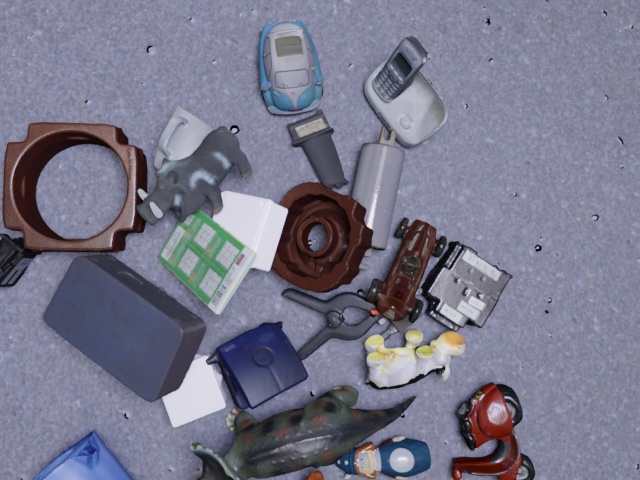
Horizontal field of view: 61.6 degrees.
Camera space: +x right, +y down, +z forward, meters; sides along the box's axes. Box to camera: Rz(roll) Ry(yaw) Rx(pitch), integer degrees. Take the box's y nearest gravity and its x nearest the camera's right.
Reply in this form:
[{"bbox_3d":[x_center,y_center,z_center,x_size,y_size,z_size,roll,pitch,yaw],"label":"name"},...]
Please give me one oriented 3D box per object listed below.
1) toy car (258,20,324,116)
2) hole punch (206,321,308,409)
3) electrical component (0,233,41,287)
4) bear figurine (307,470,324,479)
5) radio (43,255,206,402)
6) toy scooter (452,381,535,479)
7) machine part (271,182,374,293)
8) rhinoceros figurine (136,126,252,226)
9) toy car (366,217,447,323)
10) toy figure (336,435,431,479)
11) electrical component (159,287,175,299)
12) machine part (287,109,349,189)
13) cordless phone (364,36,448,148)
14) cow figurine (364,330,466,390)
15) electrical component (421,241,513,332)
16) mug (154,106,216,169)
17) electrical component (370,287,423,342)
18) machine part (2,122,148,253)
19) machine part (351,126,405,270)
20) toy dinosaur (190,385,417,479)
[{"bbox_3d":[-0.048,-0.294,0.887,0.109,0.103,0.161,-6,89,-6],"label":"toy car"},{"bbox_3d":[-0.093,0.197,0.846,0.142,0.092,0.115,-23,89,-25],"label":"hole punch"},{"bbox_3d":[-0.507,0.048,0.843,0.048,0.075,0.119,38,80,-1],"label":"electrical component"},{"bbox_3d":[-0.061,0.458,0.848,0.132,0.120,0.196,5,52,36],"label":"bear figurine"},{"bbox_3d":[-0.294,0.125,0.815,0.230,0.073,0.131,31,100,13],"label":"radio"},{"bbox_3d":[0.274,0.333,0.892,0.135,0.075,0.183,-14,93,-4],"label":"toy scooter"},{"bbox_3d":[-0.002,-0.003,0.859,0.180,0.056,0.179,-6,78,28],"label":"machine part"},{"bbox_3d":[-0.195,-0.092,0.830,0.190,0.112,0.073,-43,49,-3],"label":"rhinoceros figurine"},{"bbox_3d":[0.146,0.042,0.875,0.089,0.053,0.202,26,59,6],"label":"toy car"},{"bbox_3d":[0.102,0.359,0.885,0.155,0.057,0.064,-3,49,-3],"label":"toy figure"},{"bbox_3d":[-0.237,0.116,0.866,0.021,0.063,0.094,-36,89,-6],"label":"electrical component"},{"bbox_3d":[0.002,-0.148,0.915,0.084,0.039,0.139,-26,87,-14],"label":"machine part"},{"bbox_3d":[0.154,-0.240,0.859,0.089,0.184,0.146,-36,90,-10],"label":"cordless phone"},{"bbox_3d":[0.157,0.203,0.887,0.167,0.068,0.098,-6,121,-3],"label":"cow figurine"},{"bbox_3d":[0.239,0.085,0.910,0.115,0.058,0.134,35,85,0],"label":"electrical component"},{"bbox_3d":[-0.223,-0.150,0.866,0.081,0.109,0.107,31,96,6],"label":"mug"},{"bbox_3d":[0.130,0.114,0.905,0.102,0.045,0.078,-31,88,-6],"label":"electrical component"},{"bbox_3d":[-0.383,-0.080,0.855,0.201,0.087,0.201,0,85,-5],"label":"machine part"},{"bbox_3d":[0.089,-0.071,0.897,0.079,0.079,0.243,13,86,-4],"label":"machine part"},{"bbox_3d":[-0.030,0.302,0.809,0.405,0.192,0.131,-20,91,-4],"label":"toy dinosaur"}]
